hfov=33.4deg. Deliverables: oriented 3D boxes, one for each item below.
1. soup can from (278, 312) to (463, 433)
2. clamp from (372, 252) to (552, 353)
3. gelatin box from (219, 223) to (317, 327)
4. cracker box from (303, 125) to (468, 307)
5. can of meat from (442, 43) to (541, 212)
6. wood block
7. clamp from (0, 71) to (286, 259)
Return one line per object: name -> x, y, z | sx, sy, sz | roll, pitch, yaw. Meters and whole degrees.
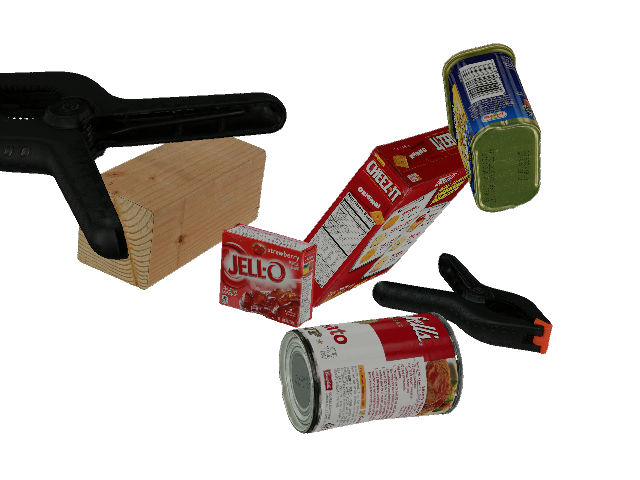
soup can -> 0.031, 0.085, 0.690 | 0.102, 0.068, 0.069 | -5, 2, -21
clamp -> 0.149, 0.058, 1.025 | 0.172, 0.039, 0.120 | 22, 36, 27
gelatin box -> -0.049, 0.031, 0.964 | 0.089, 0.073, 0.030 | 15, 22, 28
cracker box -> 0.071, -0.030, 1.246 | 0.163, 0.072, 0.214 | -22, -24, -49
can of meat -> 0.133, -0.084, 0.820 | 0.057, 0.084, 0.102 | -13, -39, 3
wood block -> -0.151, -0.040, 1.119 | 0.090, 0.091, 0.205 | 22, 30, 21
clamp -> -0.136, -0.068, 0.642 | 0.210, 0.036, 0.164 | 23, 43, 31
